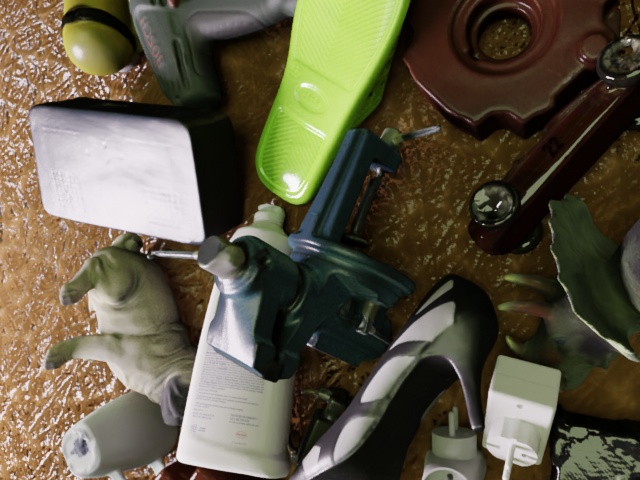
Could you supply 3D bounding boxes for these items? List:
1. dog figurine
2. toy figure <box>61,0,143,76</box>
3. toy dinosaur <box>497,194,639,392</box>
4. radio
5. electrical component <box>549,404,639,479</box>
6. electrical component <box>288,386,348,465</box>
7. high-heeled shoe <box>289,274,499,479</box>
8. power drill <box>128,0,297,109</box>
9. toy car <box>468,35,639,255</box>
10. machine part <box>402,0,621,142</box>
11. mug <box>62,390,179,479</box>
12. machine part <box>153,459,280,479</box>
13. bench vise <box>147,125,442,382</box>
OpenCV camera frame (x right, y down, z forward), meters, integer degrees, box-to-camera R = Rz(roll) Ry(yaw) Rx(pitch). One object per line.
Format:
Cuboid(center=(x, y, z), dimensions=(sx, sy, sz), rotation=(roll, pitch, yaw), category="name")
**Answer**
Cuboid(center=(-0.165, 0.096, 0.575), dimensions=(0.191, 0.121, 0.172), rotation=(16, 97, 9), category="dog figurine")
Cuboid(center=(-0.264, -0.280, 0.630), dimensions=(0.082, 0.089, 0.180), rotation=(-7, 87, 28), category="toy figure")
Cuboid(center=(0.248, 0.018, 0.291), dimensions=(0.192, 0.404, 0.131), rotation=(30, 72, 2), category="toy dinosaur")
Cuboid(center=(-0.201, -0.079, 0.579), dimensions=(0.230, 0.073, 0.131), rotation=(10, 114, 22), category="radio")
Cuboid(center=(0.242, 0.198, 0.410), dimensions=(0.134, 0.058, 0.114), rotation=(7, 92, 23), category="electrical component")
Cuboid(center=(0.010, 0.189, 0.517), dimensions=(0.078, 0.045, 0.102), rotation=(15, 97, -6), category="electrical component")
Cuboid(center=(0.049, 0.133, 0.468), dimensions=(0.249, 0.086, 0.145), rotation=(-37, 34, 28), category="high-heeled shoe")
Cuboid(center=(-0.116, -0.265, 0.573), dimensions=(0.207, 0.086, 0.232), rotation=(-16, 83, 17), category="power drill")
Cuboid(center=(0.194, -0.071, 0.425), dimensions=(0.202, 0.089, 0.053), rotation=(-52, 50, 12), category="toy car")
Cuboid(center=(0.159, -0.177, 0.465), dimensions=(0.180, 0.056, 0.179), rotation=(-1, 86, 24), category="machine part")
Cuboid(center=(-0.213, 0.220, 0.572), dimensions=(0.081, 0.107, 0.109), rotation=(-29, 74, 20), category="mug")
Cuboid(center=(-0.103, 0.329, 0.532), dimensions=(0.201, 0.087, 0.201), rotation=(36, 102, 20), category="machine part")
Cuboid(center=(0.006, 0.000, 0.454), dimensions=(0.129, 0.223, 0.240), rotation=(9, 72, 55), category="bench vise")
